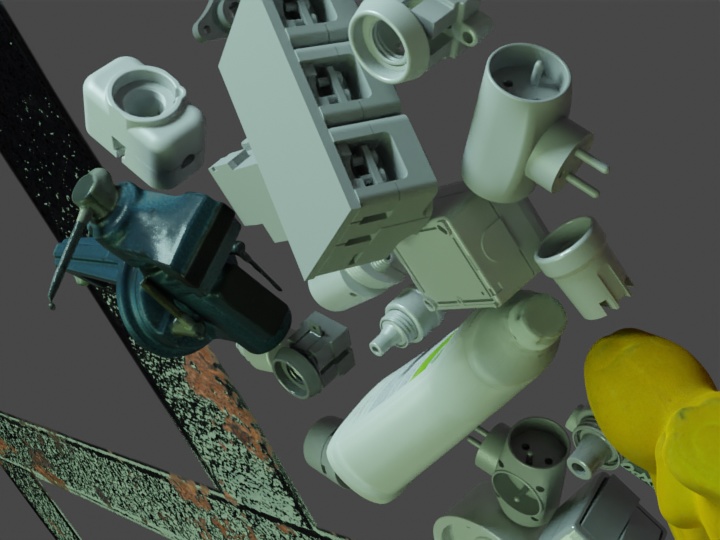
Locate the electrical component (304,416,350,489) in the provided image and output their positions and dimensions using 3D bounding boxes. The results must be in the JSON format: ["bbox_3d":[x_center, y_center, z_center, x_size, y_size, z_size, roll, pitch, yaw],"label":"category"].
[{"bbox_3d":[-0.017,0.159,0.948,0.047,0.055,0.055,18,138,46],"label":"electrical component"}]

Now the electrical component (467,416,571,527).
[{"bbox_3d":[0.109,0.135,0.768,0.079,0.044,0.077,31,145,27],"label":"electrical component"}]

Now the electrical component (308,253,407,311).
[{"bbox_3d":[0.000,0.000,0.756,0.043,0.043,0.081,52,149,-7],"label":"electrical component"}]

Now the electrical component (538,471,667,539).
[{"bbox_3d":[0.163,0.182,0.720,0.062,0.096,0.061,44,121,8],"label":"electrical component"}]

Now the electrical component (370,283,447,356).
[{"bbox_3d":[0.030,0.037,0.741,0.035,0.061,0.035,33,146,26],"label":"electrical component"}]

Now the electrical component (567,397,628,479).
[{"bbox_3d":[0.151,0.101,0.659,0.048,0.062,0.048,33,147,25],"label":"electrical component"}]

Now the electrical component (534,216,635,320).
[{"bbox_3d":[0.126,-0.001,0.599,0.046,0.040,0.040,51,150,-16],"label":"electrical component"}]

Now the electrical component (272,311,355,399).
[{"bbox_3d":[-0.038,0.072,0.874,0.048,0.055,0.066,26,143,34],"label":"electrical component"}]

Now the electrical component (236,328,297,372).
[{"bbox_3d":[-0.083,0.068,0.942,0.078,0.040,0.040,3,128,51],"label":"electrical component"}]

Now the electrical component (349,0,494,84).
[{"bbox_3d":[0.027,-0.129,0.563,0.066,0.055,0.048,36,147,21],"label":"electrical component"}]

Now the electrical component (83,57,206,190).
[{"bbox_3d":[-0.165,-0.116,0.826,0.095,0.054,0.059,39,148,15],"label":"electrical component"}]

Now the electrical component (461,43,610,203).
[{"bbox_3d":[0.094,-0.066,0.561,0.079,0.043,0.077,36,148,19],"label":"electrical component"}]

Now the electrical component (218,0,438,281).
[{"bbox_3d":[-0.019,-0.084,0.610,0.150,0.062,0.089,67,153,17],"label":"electrical component"}]

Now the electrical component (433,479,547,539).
[{"bbox_3d":[0.117,0.209,0.826,0.108,0.060,0.108,32,146,25],"label":"electrical component"}]

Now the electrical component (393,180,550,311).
[{"bbox_3d":[0.063,-0.018,0.646,0.061,0.061,0.096,56,157,-12],"label":"electrical component"}]
